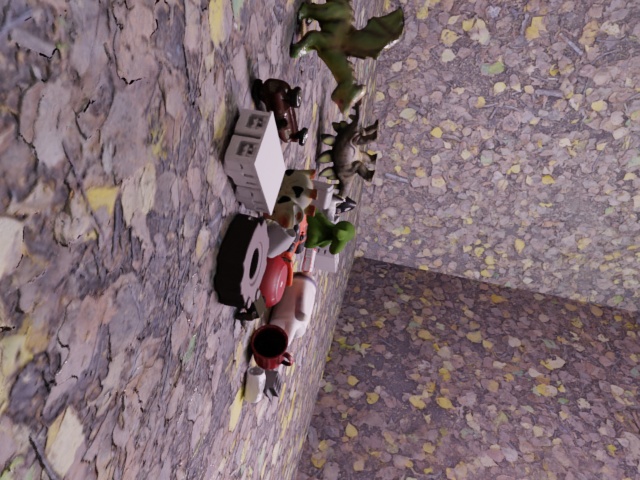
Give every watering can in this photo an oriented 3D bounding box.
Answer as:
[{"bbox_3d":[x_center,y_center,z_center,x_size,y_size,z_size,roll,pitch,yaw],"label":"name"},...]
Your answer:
[{"bbox_3d":[-0.065,0.184,1.405,0.341,0.104,0.229,126,-17,-57],"label":"watering can"}]

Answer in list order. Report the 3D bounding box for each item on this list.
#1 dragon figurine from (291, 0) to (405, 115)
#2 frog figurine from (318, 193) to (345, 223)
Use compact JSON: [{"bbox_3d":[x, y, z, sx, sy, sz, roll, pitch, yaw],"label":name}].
[{"bbox_3d":[0.072,-0.485,1.160,0.121,0.243,0.412,36,67,-76],"label":"dragon figurine"},{"bbox_3d":[0.005,-0.084,1.670,0.139,0.121,0.159,29,-87,56],"label":"frog figurine"}]
